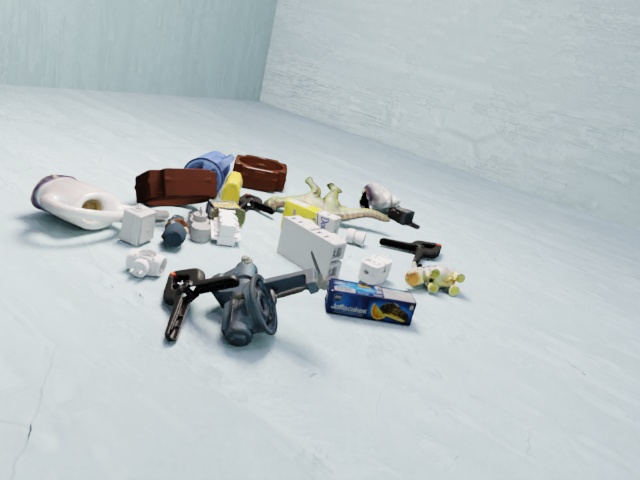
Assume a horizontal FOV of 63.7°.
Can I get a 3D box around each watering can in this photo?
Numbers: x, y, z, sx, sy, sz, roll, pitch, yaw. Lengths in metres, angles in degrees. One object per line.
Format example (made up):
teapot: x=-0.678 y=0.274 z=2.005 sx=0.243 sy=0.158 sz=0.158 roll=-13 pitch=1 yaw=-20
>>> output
watering can: x=-0.567 y=-0.088 z=1.314 sx=0.225 sy=0.103 sz=0.348 roll=20 pitch=8 yaw=21

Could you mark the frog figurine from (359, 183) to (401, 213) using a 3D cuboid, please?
frog figurine: x=0.239 y=-0.159 z=1.954 sx=0.160 sy=0.122 sz=0.138 roll=-7 pitch=6 yaw=-19

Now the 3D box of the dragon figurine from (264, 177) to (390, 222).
dragon figurine: x=0.005 y=-0.085 z=1.690 sx=0.412 sy=0.119 sz=0.247 roll=19 pitch=38 yaw=19
